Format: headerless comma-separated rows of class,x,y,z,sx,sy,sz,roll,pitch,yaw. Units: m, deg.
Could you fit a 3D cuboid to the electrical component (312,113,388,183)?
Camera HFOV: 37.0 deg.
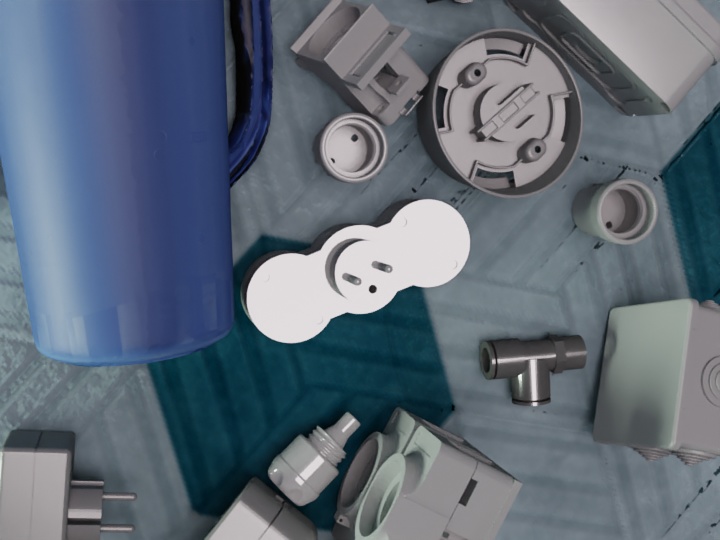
electrical component,-0.008,-0.071,0.633,0.040,0.046,0.040,-1,95,-12

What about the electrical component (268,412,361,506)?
electrical component,-0.025,0.111,0.650,0.061,0.035,0.035,-45,102,-8

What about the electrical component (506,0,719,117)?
electrical component,0.154,-0.150,0.645,0.113,0.078,0.057,40,89,-12

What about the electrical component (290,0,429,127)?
electrical component,0.002,-0.119,0.621,0.042,0.081,0.064,-49,124,-4

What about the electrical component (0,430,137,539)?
electrical component,-0.167,0.138,0.615,0.076,0.047,0.083,4,94,-12

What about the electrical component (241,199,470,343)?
electrical component,0.000,0.000,0.626,0.138,0.074,0.052,-22,99,-10

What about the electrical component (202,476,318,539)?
electrical component,-0.070,0.178,0.630,0.059,0.053,0.095,39,86,1

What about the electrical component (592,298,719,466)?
electrical component,0.191,0.068,0.659,0.048,0.100,0.099,13,80,-17

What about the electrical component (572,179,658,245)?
electrical component,0.157,-0.037,0.671,0.040,0.046,0.040,-1,95,-12

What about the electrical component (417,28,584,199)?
electrical component,0.083,-0.093,0.641,0.099,0.064,0.099,-1,95,-12

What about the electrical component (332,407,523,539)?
electrical component,0.009,0.180,0.626,0.060,0.105,0.186,28,88,-12
